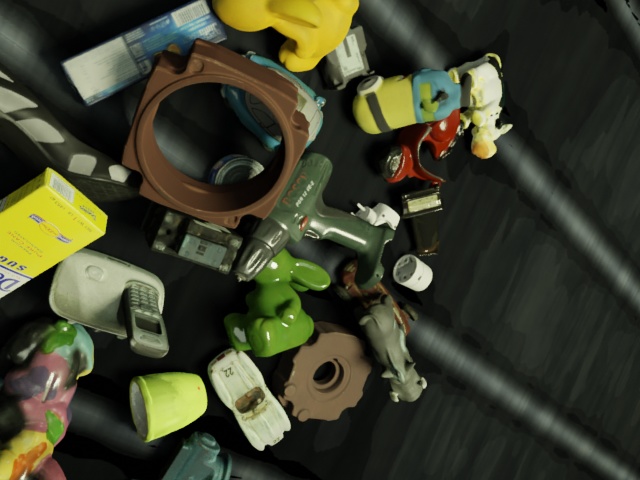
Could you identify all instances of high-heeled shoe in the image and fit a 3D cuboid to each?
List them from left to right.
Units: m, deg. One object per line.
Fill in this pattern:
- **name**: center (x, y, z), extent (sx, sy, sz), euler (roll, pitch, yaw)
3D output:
- **high-heeled shoe**: center (-0.324, -0.134, 0.671), extent (0.248, 0.086, 0.145), euler (12, 67, -46)

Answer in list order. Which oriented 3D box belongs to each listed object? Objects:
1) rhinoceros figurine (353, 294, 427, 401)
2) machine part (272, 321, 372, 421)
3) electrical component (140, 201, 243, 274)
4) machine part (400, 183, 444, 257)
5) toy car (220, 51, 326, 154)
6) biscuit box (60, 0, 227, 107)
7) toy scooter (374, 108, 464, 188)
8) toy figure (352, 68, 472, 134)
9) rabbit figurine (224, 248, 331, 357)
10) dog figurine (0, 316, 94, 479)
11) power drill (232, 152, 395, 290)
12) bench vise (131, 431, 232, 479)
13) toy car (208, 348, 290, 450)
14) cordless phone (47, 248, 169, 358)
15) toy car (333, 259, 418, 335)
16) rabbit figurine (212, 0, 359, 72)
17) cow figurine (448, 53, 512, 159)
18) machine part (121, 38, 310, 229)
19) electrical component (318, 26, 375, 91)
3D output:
- **rhinoceros figurine**: center (0.121, 0.181, 0.891), extent (0.073, 0.112, 0.190), euler (-24, 112, 0)
- **machine part**: center (0.007, 0.227, 0.925), extent (0.179, 0.056, 0.179), euler (-8, 107, -26)
- **electrical component**: center (-0.174, -0.005, 0.727), extent (0.115, 0.134, 0.058), euler (20, 95, -28)
- **machine part**: center (0.181, -0.032, 0.934), extent (0.084, 0.039, 0.138), euler (-20, 126, -2)
- **toy car**: center (-0.054, -0.189, 0.756), extent (0.161, 0.103, 0.109), euler (41, 83, -31)
- **biscuit box**: center (-0.221, -0.240, 0.680), extent (0.203, 0.063, 0.059), euler (-33, 115, -16)
- **toy scooter**: center (0.183, -0.154, 0.900), extent (0.135, 0.075, 0.184), euler (38, 88, -30)
- **toy figure**: center (0.137, -0.211, 0.814), extent (0.180, 0.082, 0.089), euler (0, 85, 16)
- **rabbit figurine**: center (-0.064, 0.076, 0.819), extent (0.159, 0.121, 0.170), euler (-10, 93, -28)
- **dog figurine**: center (-0.344, 0.210, 0.652), extent (0.108, 0.219, 0.191), euler (31, 89, -33)
- **power drill**: center (-0.002, -0.002, 0.800), extent (0.207, 0.086, 0.232), euler (27, 65, -12)
- **bench vise**: center (-0.187, 0.427, 0.839), extent (0.240, 0.129, 0.223), euler (34, 76, -16)
- **toy car**: center (-0.113, 0.261, 0.873), extent (0.073, 0.056, 0.201), euler (-33, 115, -15)
- **cordless phone**: center (-0.266, 0.090, 0.678), extent (0.146, 0.184, 0.088), euler (26, 95, -30)
- **toy car**: center (0.104, 0.113, 0.946), extent (0.089, 0.053, 0.202), euler (-44, 117, -13)
- **rabbit figurine**: center (-0.047, -0.290, 0.687), extent (0.173, 0.163, 0.121), euler (-2, 99, -33)
- **cow figurine**: center (0.288, -0.232, 0.938), extent (0.098, 0.068, 0.167), euler (-31, 116, -22)
- **machine part**: center (-0.129, -0.126, 0.672), extent (0.201, 0.087, 0.201), euler (21, 118, -20)
- **electrical component**: center (0.027, -0.289, 0.799), extent (0.075, 0.048, 0.119), euler (-32, 115, -16)
